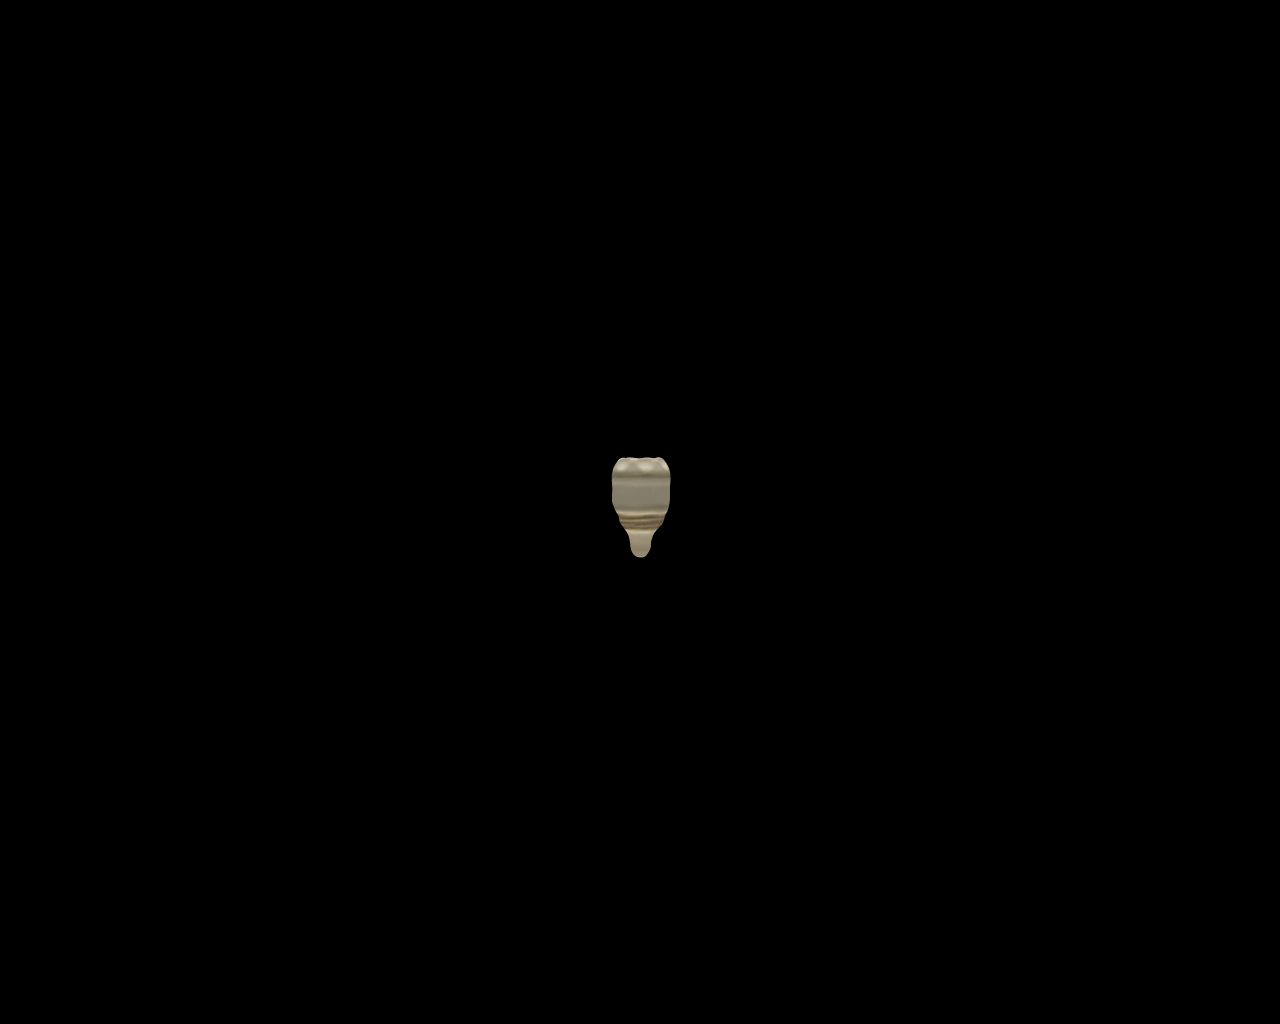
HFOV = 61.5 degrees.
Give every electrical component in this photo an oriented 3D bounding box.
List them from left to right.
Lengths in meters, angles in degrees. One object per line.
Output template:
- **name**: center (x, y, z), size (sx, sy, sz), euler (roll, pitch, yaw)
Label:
- **electrical component**: center (0.001, -0.003, 0.650), size (0.035, 0.061, 0.035), euler (0, 2, 0)
